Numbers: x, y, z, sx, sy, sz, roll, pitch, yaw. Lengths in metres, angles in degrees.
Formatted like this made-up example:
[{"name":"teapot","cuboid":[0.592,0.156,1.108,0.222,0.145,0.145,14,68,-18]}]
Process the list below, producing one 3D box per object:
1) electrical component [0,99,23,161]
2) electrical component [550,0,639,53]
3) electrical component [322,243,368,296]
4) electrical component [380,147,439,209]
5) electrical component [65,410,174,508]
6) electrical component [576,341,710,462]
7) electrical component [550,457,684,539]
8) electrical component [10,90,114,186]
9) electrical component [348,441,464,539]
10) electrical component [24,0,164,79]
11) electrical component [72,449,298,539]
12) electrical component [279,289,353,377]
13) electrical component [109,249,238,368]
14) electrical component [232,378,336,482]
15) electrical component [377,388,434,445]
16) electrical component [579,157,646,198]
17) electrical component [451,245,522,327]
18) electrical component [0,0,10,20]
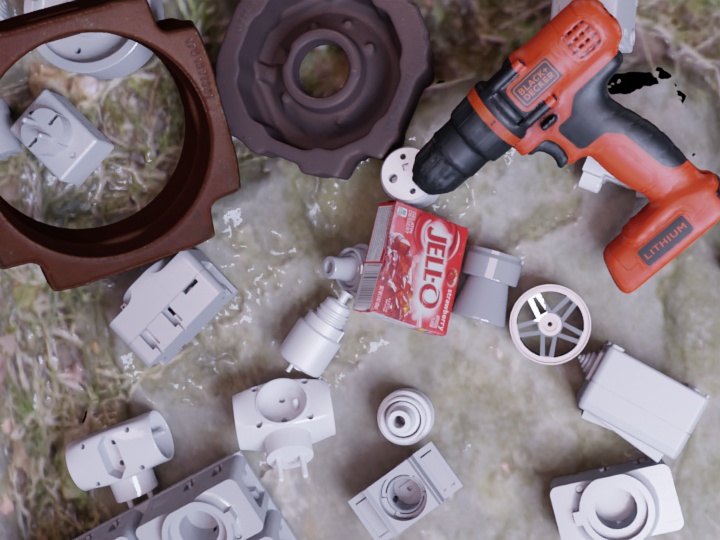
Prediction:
[{"name":"electrical component","cuboid":[-0.314,-0.118,0.920,0.040,0.040,0.046,-23,90,8]},{"name":"electrical component","cuboid":[0.180,-0.213,0.809,0.048,0.100,0.099,5,89,23]},{"name":"electrical component","cuboid":[0.000,0.000,0.847,0.048,0.062,0.048,-8,79,51]},{"name":"electrical component","cuboid":[0.041,-0.073,0.849,0.045,0.055,0.045,0,88,10]},{"name":"electrical component","cuboid":[-0.191,0.165,0.887,0.077,0.043,0.079,-21,93,8]},{"name":"electrical component","cuboid":[0.204,0.097,0.812,0.096,0.062,0.061,29,93,9]},{"name":"electrical component","cuboid":[0.193,0.177,0.814,0.089,0.056,0.050,-15,86,9]},{"name":"electrical component","cuboid":[-0.255,-0.112,0.890,0.066,0.077,0.047,44,95,8]},{"name":"electrical component","cuboid":[0.037,0.172,0.837,0.081,0.064,0.042,-36,81,6]},{"name":"electrical component","cuboid":[-0.216,-0.211,0.895,0.108,0.060,0.108,0,88,9]},{"name":"electrical component","cuboid":[-0.151,0.239,0.853,0.186,0.060,0.105,-29,102,8]},{"name":"electrical component","cuboid":[-0.032,0.050,0.865,0.040,0.040,0.078,35,94,9]},{"name":"electrical component","cuboid":[-0.155,0.028,0.881,0.089,0.050,0.055,-45,82,6]},{"name":"electrical component","cuboid":[-0.058,0.129,0.846,0.077,0.044,0.079,-9,53,-5]},{"name":"electrical component","cuboid":[0.034,0.115,0.840,0.043,0.062,0.043,0,88,10]},{"name":"electrical component","cuboid":[0.207,-0.085,0.827,0.055,0.048,0.066,24,92,17]},{"name":"electrical component","cuboid":[0.099,0.013,0.841,0.045,0.045,0.055,16,90,10]},{"name":"electrical component","cuboid":[-0.343,-0.197,0.898,0.100,0.099,0.048,-26,97,8]}]
